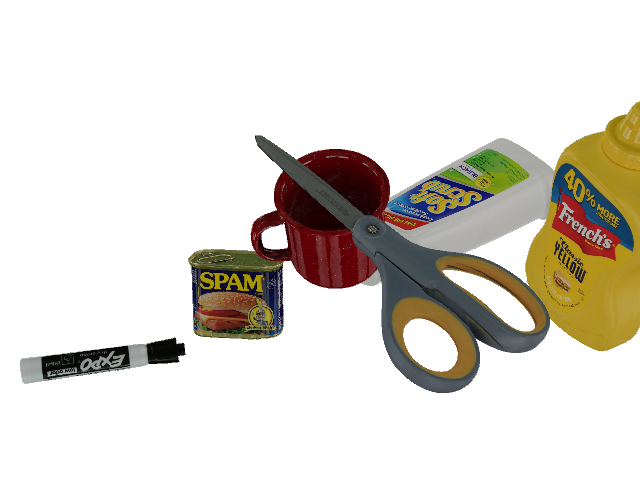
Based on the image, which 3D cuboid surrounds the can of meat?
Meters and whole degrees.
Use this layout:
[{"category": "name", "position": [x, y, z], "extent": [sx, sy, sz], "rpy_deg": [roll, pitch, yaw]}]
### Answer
[{"category": "can of meat", "position": [-0.089, 0.058, 1.147], "extent": [0.102, 0.084, 0.057], "rpy_deg": [2, 16, 8]}]

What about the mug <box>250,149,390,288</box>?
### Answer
[{"category": "mug", "position": [0.000, -0.011, 0.876], "extent": [0.117, 0.093, 0.081], "rpy_deg": [-17, -39, -8]}]

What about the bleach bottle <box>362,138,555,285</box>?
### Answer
[{"category": "bleach bottle", "position": [0.114, -0.016, 1.078], "extent": [0.250, 0.068, 0.103], "rpy_deg": [-28, 45, -21]}]

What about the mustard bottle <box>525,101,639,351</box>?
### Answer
[{"category": "mustard bottle", "position": [0.196, -0.016, 0.724], "extent": [0.058, 0.192, 0.096], "rpy_deg": [-20, 52, -21]}]

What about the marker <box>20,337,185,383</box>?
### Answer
[{"category": "marker", "position": [-0.162, 0.089, 0.800], "extent": [0.121, 0.020, 0.020], "rpy_deg": [-7, 1, -9]}]

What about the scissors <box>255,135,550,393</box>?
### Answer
[{"category": "scissors", "position": [0.024, 0.013, 0.572], "extent": [0.202, 0.016, 0.096], "rpy_deg": [28, 52, 16]}]
